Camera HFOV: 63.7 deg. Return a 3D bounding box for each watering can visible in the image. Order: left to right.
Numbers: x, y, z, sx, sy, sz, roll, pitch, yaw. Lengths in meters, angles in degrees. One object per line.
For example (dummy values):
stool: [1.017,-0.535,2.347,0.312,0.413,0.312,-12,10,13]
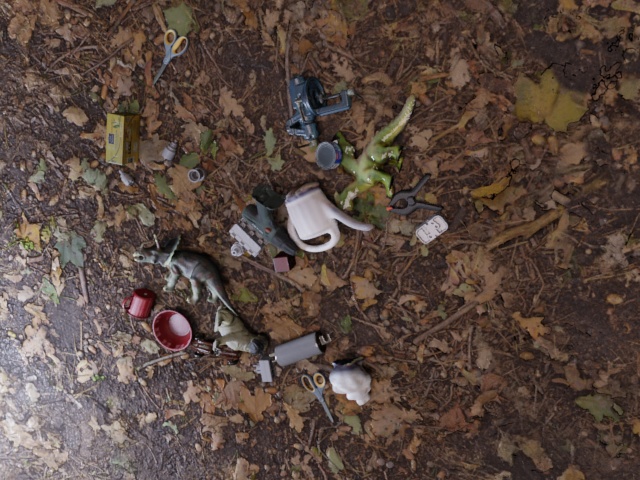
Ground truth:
watering can: [0.005,-0.081,1.601,0.344,0.105,0.223,-19,97,45]

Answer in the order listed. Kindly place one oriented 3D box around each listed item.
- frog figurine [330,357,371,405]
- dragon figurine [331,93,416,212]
frog figurine: [0.108,0.485,1.732,0.137,0.122,0.160,-15,88,-1]
dragon figurine: [0.135,-0.261,1.560,0.244,0.123,0.405,19,108,20]
